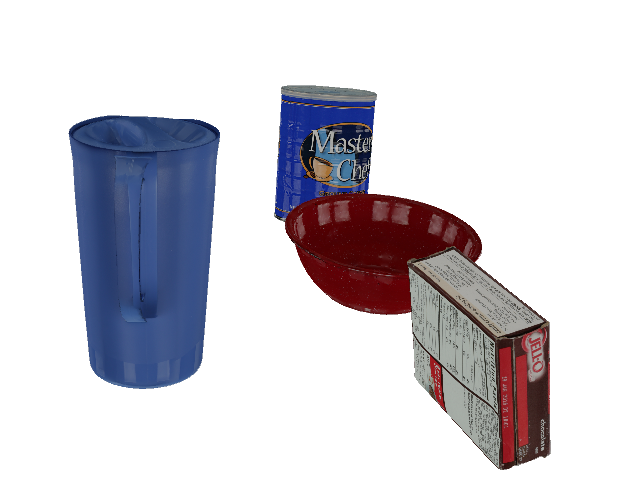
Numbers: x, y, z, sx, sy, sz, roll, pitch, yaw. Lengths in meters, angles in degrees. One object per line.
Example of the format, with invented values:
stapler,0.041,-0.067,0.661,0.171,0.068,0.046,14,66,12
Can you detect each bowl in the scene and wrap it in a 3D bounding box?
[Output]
bowl,0.048,0.016,0.878,0.162,0.055,0.162,5,24,-3

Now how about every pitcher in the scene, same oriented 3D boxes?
pitcher,-0.162,0.013,0.979,0.145,0.243,0.148,20,26,39

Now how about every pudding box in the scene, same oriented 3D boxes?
pudding box,0.093,0.067,0.633,0.039,0.090,0.114,-15,27,-19

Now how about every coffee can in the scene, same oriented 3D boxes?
coffee can,0.004,-0.092,1.152,0.103,0.140,0.103,4,12,-1
